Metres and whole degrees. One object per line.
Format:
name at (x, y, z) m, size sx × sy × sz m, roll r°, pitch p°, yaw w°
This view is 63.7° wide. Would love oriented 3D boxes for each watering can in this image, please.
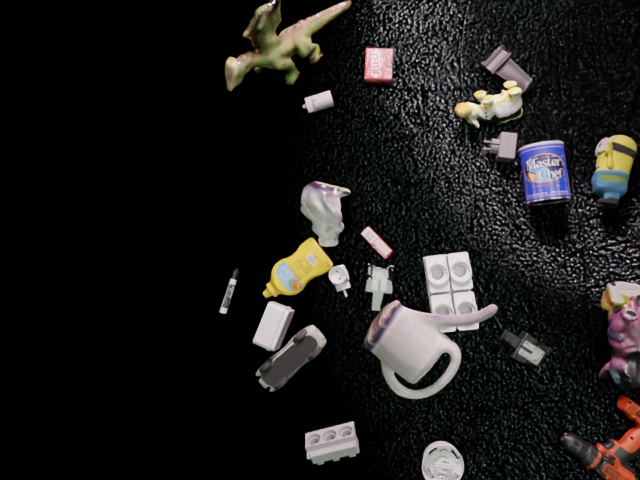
watering can at (0.241, 0.225, 1.216) m, size 0.226 × 0.105 × 0.341 m, roll 36°, pitch 116°, yaw 13°

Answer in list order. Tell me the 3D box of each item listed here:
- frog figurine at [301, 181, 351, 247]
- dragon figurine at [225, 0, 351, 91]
frog figurine at (0.004, -0.066, 1.312) m, size 0.138 × 0.122 × 0.159 m, roll 19°, pitch 97°, yaw 41°
dragon figurine at (-0.090, -0.528, 1.316) m, size 0.410 × 0.241 × 0.123 m, roll -46°, pitch 77°, yaw 3°
